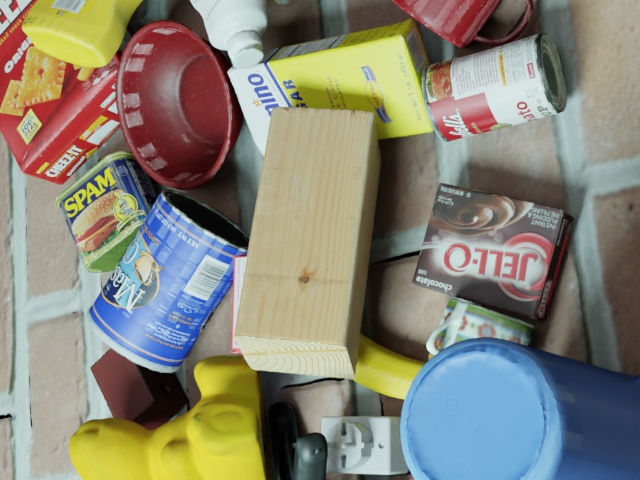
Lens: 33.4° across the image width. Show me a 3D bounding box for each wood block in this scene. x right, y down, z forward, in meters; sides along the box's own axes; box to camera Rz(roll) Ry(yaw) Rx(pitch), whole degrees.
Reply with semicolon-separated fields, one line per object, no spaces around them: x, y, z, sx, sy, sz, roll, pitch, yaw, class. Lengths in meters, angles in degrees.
-0.006;0.001;0.891;0.091;0.090;0.206;4;66;9;wood block

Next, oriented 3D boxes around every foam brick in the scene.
-0.174;0.140;1.027;0.051;0.052;0.078;-41;64;18;foam brick

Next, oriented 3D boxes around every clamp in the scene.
-0.013;0.241;0.880;0.036;0.165;0.210;-4;84;-10;clamp

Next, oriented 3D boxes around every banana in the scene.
0.030;0.084;0.920;0.198;0.037;0.070;43;121;24;banana

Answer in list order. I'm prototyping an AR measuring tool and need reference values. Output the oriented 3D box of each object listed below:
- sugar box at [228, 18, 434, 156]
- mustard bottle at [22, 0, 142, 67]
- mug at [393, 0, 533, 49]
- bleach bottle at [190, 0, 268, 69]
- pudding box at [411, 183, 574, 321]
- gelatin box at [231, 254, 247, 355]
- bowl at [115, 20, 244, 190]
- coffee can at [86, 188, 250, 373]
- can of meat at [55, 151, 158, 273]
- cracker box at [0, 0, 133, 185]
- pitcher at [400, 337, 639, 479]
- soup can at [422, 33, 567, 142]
0.013;-0.131;0.946;0.176;0.048;0.093;-8;118;28;sugar box
-0.209;-0.265;1.061;0.096;0.058;0.191;17;69;25;mustard bottle
0.124;-0.210;0.902;0.117;0.093;0.081;36;106;5;mug
-0.099;-0.262;0.983;0.103;0.068;0.251;-53;48;53;bleach bottle
0.141;0.009;0.874;0.114;0.039;0.090;15;89;31;pudding box
-0.047;0.061;0.955;0.030;0.073;0.089;-5;78;30;gelatin box
-0.125;-0.132;1.027;0.162;0.055;0.162;14;113;38;bowl
-0.139;0.038;0.996;0.103;0.102;0.140;38;101;30;coffee can
-0.207;-0.026;1.075;0.102;0.057;0.084;-35;69;21;can of meat
-0.286;-0.193;1.141;0.164;0.072;0.214;-41;63;17;cracker box
0.149;0.147;0.726;0.145;0.242;0.149;-8;71;32;pitcher
0.144;-0.125;0.880;0.102;0.068;0.068;-12;75;27;soup can
